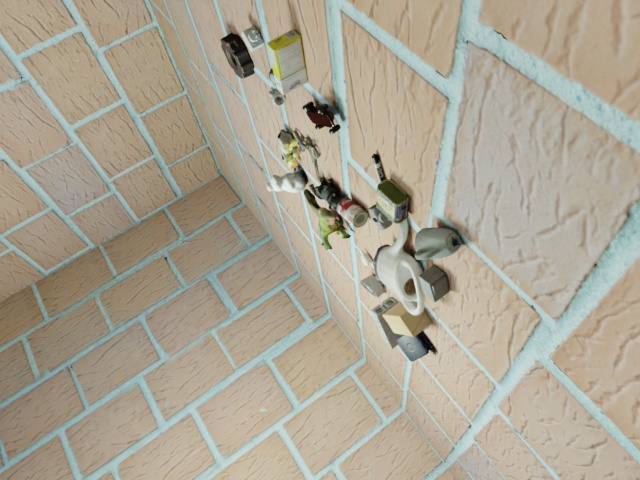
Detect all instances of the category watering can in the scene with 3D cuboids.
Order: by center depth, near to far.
[{"bbox_3d":[0.250,0.069,1.620,0.226,0.104,0.343,31,138,64],"label":"watering can"}]

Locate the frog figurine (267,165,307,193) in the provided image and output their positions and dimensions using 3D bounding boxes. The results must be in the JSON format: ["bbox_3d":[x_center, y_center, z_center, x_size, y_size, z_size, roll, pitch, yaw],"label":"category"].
[{"bbox_3d":[-0.141,-0.239,2.197,0.121,0.160,0.138,60,166,-18],"label":"frog figurine"}]

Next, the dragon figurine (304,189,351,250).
[{"bbox_3d":[0.006,-0.103,2.049,0.240,0.122,0.414,63,174,-18],"label":"dragon figurine"}]
